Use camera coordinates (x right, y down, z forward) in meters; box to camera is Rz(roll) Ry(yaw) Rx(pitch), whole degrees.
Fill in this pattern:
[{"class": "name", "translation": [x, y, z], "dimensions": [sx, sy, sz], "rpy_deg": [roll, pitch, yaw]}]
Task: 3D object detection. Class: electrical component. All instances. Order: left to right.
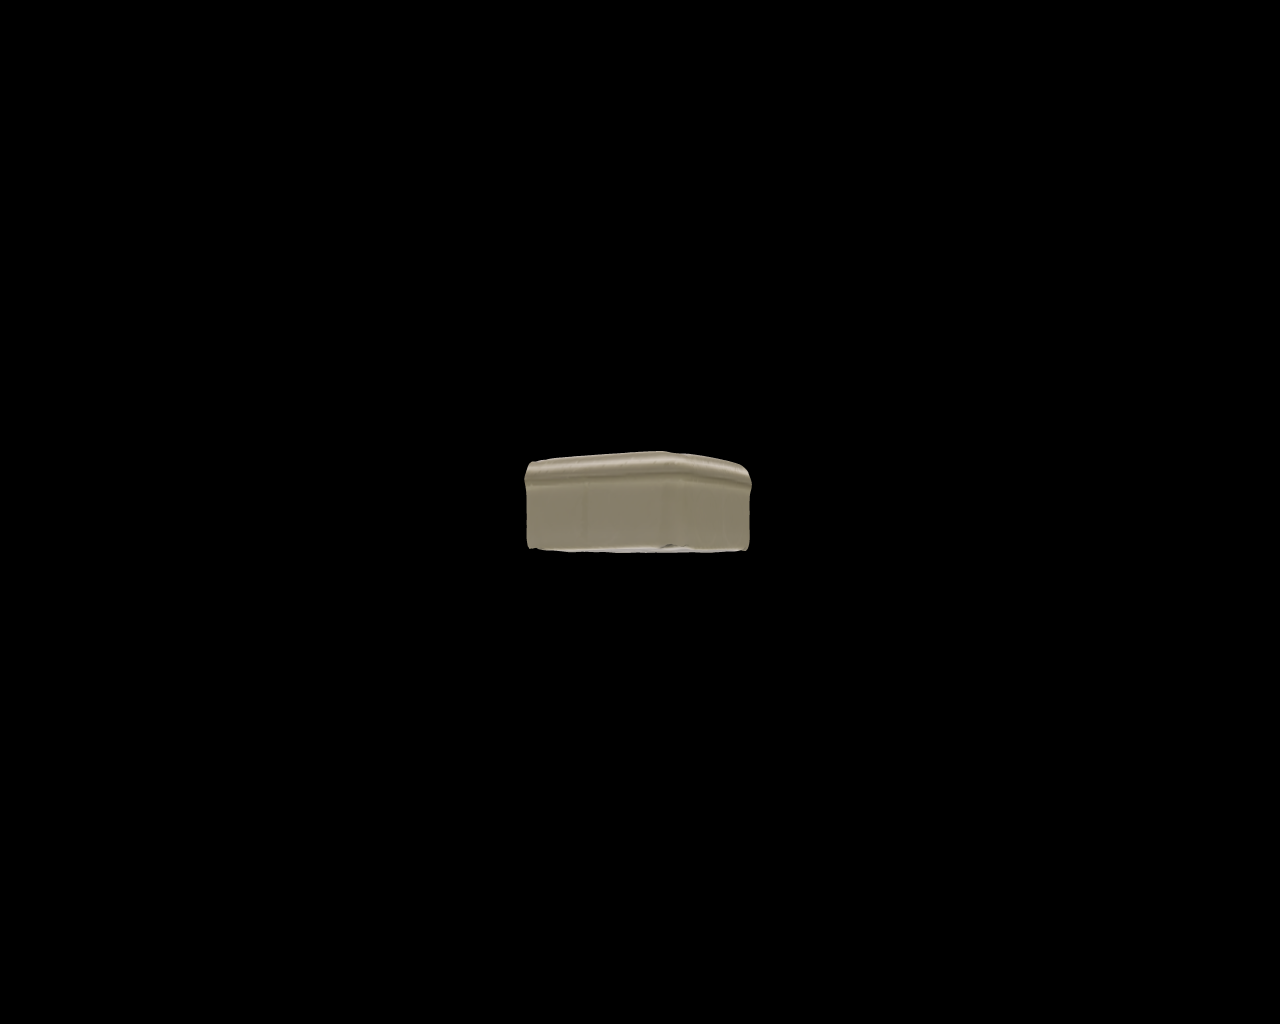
[{"class": "electrical component", "translation": [0.001, -0.003, 0.650], "dimensions": [0.109, 0.056, 0.109], "rpy_deg": [-2, -3, 27]}]
